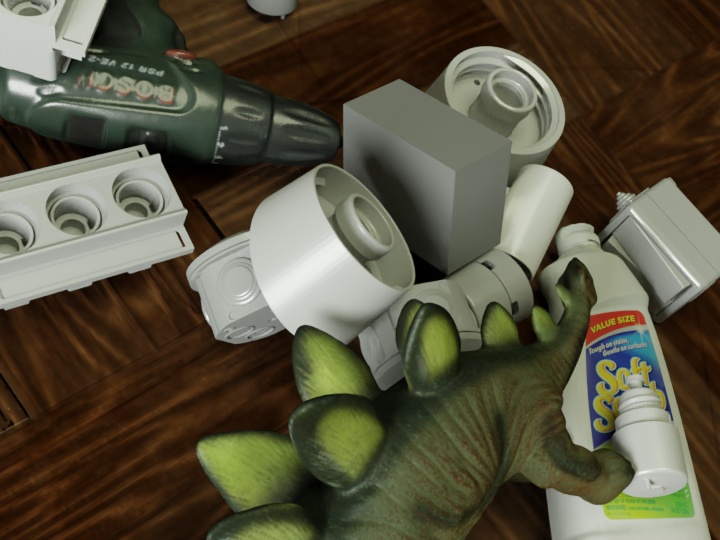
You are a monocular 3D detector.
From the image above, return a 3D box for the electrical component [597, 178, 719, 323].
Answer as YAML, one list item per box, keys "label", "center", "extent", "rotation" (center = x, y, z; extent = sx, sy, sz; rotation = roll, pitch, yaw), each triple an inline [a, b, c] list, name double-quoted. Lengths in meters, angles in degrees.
- label: "electrical component"
  center: [0.218, -0.017, 0.799]
  extent: [0.061, 0.061, 0.096]
  rotation: [-32, 77, -32]

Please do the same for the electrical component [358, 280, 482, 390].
- label: "electrical component"
  center: [0.040, 0.046, 0.685]
  extent: [0.080, 0.080, 0.051]
  rotation: [-8, 60, -24]

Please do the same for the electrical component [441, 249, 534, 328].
- label: "electrical component"
  center: [0.082, 0.020, 0.731]
  extent: [0.047, 0.055, 0.055]
  rotation: [-29, 75, -27]

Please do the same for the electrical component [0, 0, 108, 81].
- label: "electrical component"
  center: [-0.188, -0.182, 0.658]
  extent: [0.079, 0.063, 0.121]
  rotation: [16, 63, -6]

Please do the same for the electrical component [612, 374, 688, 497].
- label: "electrical component"
  center: [0.172, 0.100, 0.649]
  extent: [0.040, 0.040, 0.078]
  rotation: [10, 54, -16]

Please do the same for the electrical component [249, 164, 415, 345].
- label: "electrical component"
  center: [-0.016, -0.011, 0.635]
  extent: [0.099, 0.064, 0.099]
  rotation: [42, 25, -26]

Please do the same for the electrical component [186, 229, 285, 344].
- label: "electrical component"
  center: [-0.063, 0.008, 0.667]
  extent: [0.080, 0.080, 0.051]
  rotation: [-14, 73, -27]

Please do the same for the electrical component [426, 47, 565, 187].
- label: "electrical component"
  center: [0.103, -0.119, 0.813]
  extent: [0.108, 0.060, 0.108]
  rotation: [9, 59, -16]

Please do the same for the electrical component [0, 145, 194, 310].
- label: "electrical component"
  center: [-0.174, -0.022, 0.651]
  extent: [0.121, 0.063, 0.078]
  rotation: [-18, 70, -28]

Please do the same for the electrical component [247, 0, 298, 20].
- label: "electrical component"
  center: [-0.062, -0.228, 0.806]
  extent: [0.040, 0.078, 0.040]
  rotation: [7, 48, -8]

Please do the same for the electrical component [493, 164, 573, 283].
- label: "electrical component"
  center: [0.103, -0.041, 0.774]
  extent: [0.079, 0.043, 0.077]
  rotation: [27, 67, 6]
